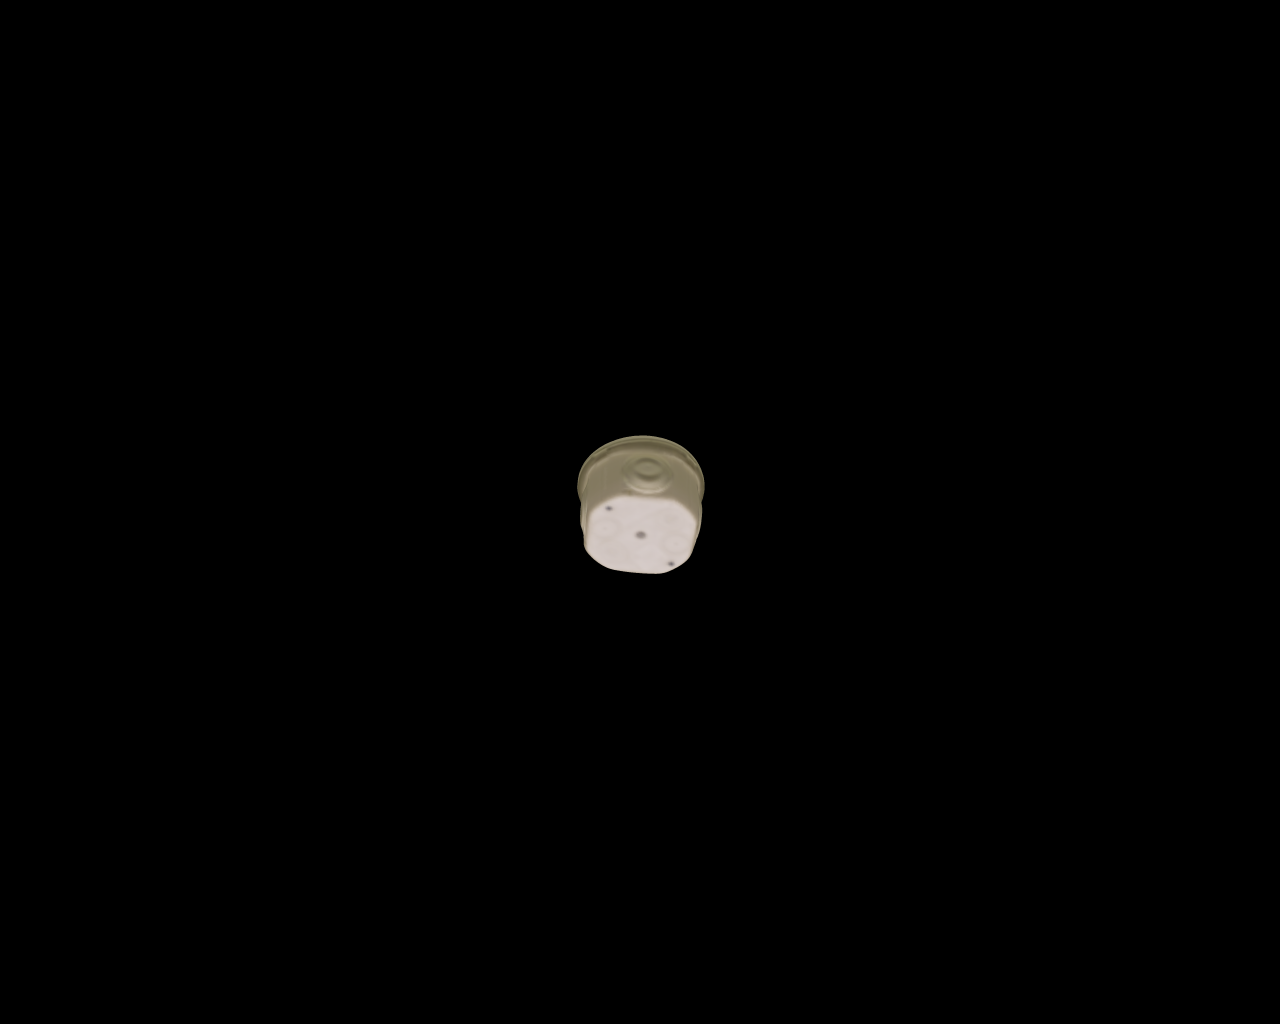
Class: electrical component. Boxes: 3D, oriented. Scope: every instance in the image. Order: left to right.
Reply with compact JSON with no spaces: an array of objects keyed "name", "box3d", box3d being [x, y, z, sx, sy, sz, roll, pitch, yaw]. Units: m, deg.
[{"name":"electrical component","box3d":[0.001,-0.003,0.650,0.080,0.080,0.051,0,44,0]}]
